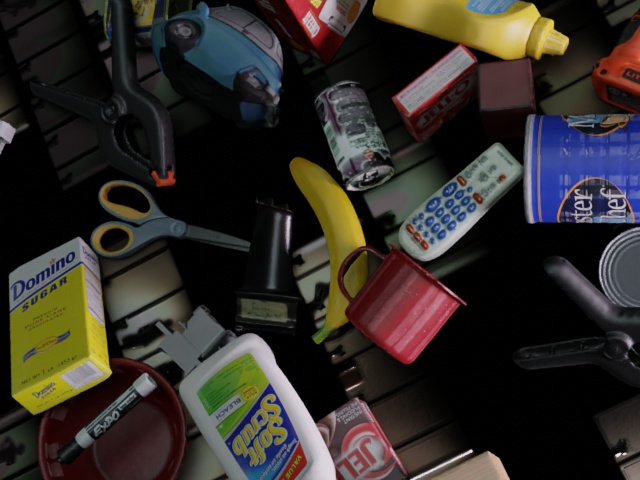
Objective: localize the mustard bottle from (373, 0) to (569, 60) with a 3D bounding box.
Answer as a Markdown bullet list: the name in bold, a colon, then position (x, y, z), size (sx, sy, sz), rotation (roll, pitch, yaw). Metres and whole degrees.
- **mustard bottle**: position (0.156, -0.223, 1.070), size (0.192, 0.096, 0.058), rotation (23, 121, 20)

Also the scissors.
- **scissors**: position (-0.165, 0.003, 1.136), size (0.202, 0.016, 0.096), rotation (30, 86, 22)

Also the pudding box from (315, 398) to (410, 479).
- **pudding box**: position (0.015, 0.217, 1.008), size (0.113, 0.039, 0.090), rotation (-35, 68, 4)

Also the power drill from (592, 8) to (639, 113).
- **power drill**: position (0.361, -0.201, 1.022), size (0.185, 0.057, 0.187), rotation (26, 80, 25)

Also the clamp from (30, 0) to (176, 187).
- **clamp**: position (-0.214, -0.152, 1.161), size (0.165, 0.036, 0.210), rotation (-46, 75, 24)

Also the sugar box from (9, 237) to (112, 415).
- **sugar box**: position (-0.269, 0.084, 1.091), size (0.093, 0.048, 0.176), rotation (-27, 46, 7)

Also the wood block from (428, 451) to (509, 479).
- **wood block**: position (0.082, 0.275, 0.945), size (0.206, 0.090, 0.091), rotation (-28, 68, 7)

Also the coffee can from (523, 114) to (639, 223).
- **coffee can**: position (0.263, -0.066, 0.985), size (0.140, 0.102, 0.103), rotation (1, 74, 16)

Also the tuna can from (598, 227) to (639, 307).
- **tuna can**: position (0.301, 0.033, 0.981), size (0.086, 0.033, 0.086), rotation (-5, 73, 15)

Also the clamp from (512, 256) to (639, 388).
- **clamp**: position (0.262, 0.079, 0.951), size (0.171, 0.120, 0.039), rotation (9, 36, 15)

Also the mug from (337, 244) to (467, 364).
- **mug**: position (0.068, 0.056, 1.010), size (0.117, 0.093, 0.081), rotation (39, 92, 2)

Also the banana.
- **banana**: position (0.011, 0.002, 1.073), size (0.070, 0.037, 0.198), rotation (-11, 72, 11)

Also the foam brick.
- **foam brick**: position (0.183, -0.137, 1.043), size (0.051, 0.078, 0.053), rotation (-5, 75, 14)

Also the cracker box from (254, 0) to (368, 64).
- **cracker box**: position (0.014, -0.315, 1.097), size (0.072, 0.164, 0.213), rotation (29, 83, 23)

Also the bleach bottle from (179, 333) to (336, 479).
- **bleach bottle**: position (-0.033, 0.194, 0.961), size (0.102, 0.068, 0.251), rotation (-36, 44, -9)

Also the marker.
- **marker**: position (-0.208, 0.176, 1.035), size (0.121, 0.020, 0.020), rotation (-42, 68, 2)

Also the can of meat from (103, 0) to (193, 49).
- **can of meat**: position (-0.193, -0.265, 1.201), size (0.084, 0.057, 0.102), rotation (-3, 73, 18)

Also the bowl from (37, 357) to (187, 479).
- **bowl**: position (-0.198, 0.201, 1.066), size (0.162, 0.055, 0.162), rotation (-5, 73, 15)

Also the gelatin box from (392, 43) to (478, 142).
- **gelatin box**: position (0.120, -0.145, 1.065), size (0.089, 0.073, 0.030), rotation (-39, 68, 2)
